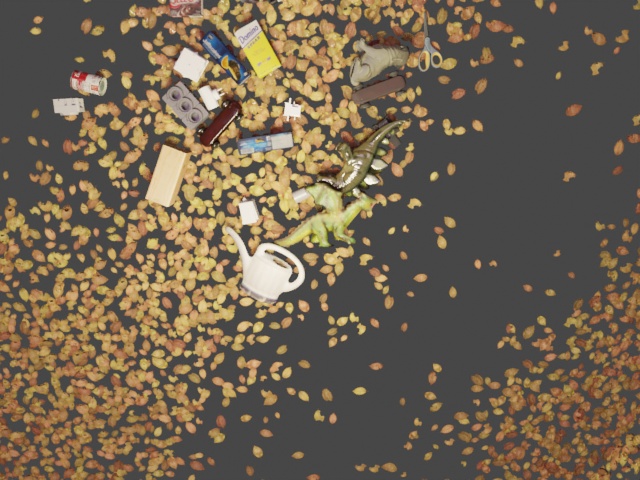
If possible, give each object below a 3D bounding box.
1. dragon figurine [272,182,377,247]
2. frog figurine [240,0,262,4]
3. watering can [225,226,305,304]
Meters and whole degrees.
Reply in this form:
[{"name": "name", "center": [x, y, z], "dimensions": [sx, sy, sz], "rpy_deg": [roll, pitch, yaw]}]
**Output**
[{"name": "dragon figurine", "center": [0.006, -0.094, 1.870], "dimensions": [0.410, 0.124, 0.240], "rpy_deg": [-5, 106, 8]}, {"name": "frog figurine", "center": [-0.242, -0.893, 1.758], "dimensions": [0.136, 0.121, 0.162], "rpy_deg": [-32, 64, 14]}, {"name": "watering can", "center": [-0.232, 0.103, 1.928], "dimensions": [0.347, 0.105, 0.222], "rpy_deg": [27, 101, -3]}]
